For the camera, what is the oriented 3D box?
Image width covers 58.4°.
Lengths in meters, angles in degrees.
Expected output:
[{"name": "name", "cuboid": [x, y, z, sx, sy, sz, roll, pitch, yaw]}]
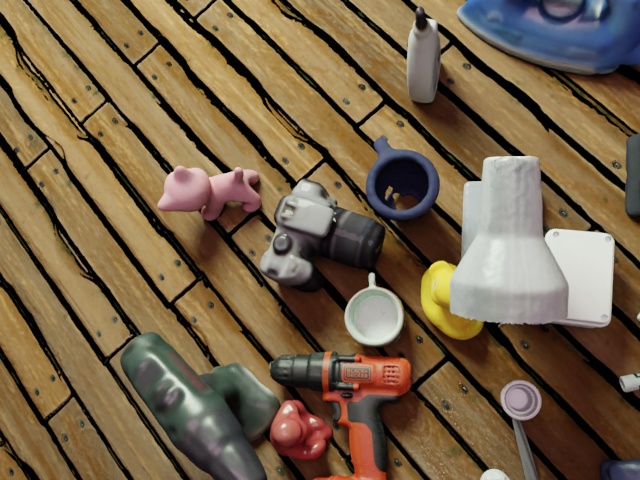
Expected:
[{"name": "camera", "cuboid": [0.007, 0.003, 0.751, 0.136, 0.101, 0.143, 19, 82, 15]}]

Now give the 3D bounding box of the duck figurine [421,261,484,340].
[{"name": "duck figurine", "cuboid": [0.164, 0.072, 0.710, 0.077, 0.086, 0.104, -26, 74, 6]}]

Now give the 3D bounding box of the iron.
[{"name": "iron", "cuboid": [0.304, -0.308, 0.737, 0.257, 0.141, 0.119, 15, 81, 15]}]

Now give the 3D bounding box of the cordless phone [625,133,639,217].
[{"name": "cordless phone", "cuboid": [0.416, -0.098, 0.643, 0.094, 0.185, 0.147, 0, 77, 12]}]

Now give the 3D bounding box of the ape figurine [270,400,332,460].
[{"name": "ape figurine", "cuboid": [-0.032, 0.238, 0.711, 0.076, 0.092, 0.078, -19, 74, 8]}]

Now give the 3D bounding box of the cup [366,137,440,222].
[{"name": "cup", "cuboid": [0.104, -0.071, 0.750, 0.091, 0.095, 0.117, -27, 73, 5]}]

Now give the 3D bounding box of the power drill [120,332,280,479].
[{"name": "power drill", "cuboid": [-0.123, 0.200, 0.677, 0.229, 0.209, 0.075, 37, 87, 17]}]

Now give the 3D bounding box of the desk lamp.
[{"name": "desk lamp", "cuboid": [0.208, 0.002, 0.650, 0.117, 0.214, 0.203, 1, 78, 12]}]

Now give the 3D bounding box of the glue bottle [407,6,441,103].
[{"name": "glue bottle", "cuboid": [0.134, -0.248, 0.742, 0.037, 0.173, 0.078, 11, 80, 14]}]

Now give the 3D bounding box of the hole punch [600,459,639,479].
[{"name": "hole punch", "cuboid": [0.364, 0.293, 0.615, 0.101, 0.091, 0.108, -8, 76, 10]}]

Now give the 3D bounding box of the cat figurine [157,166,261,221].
[{"name": "cat figurine", "cuboid": [-0.157, -0.073, 0.794, 0.127, 0.118, 0.067, -15, 75, 9]}]
